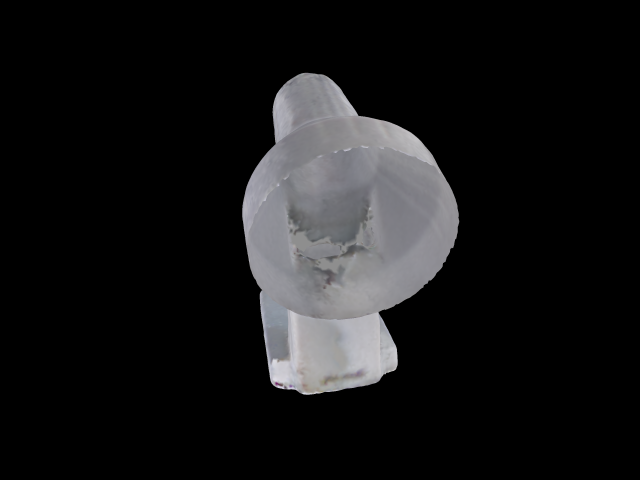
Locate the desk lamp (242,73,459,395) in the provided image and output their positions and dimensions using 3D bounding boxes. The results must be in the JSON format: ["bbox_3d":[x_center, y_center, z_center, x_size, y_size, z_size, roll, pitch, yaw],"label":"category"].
[{"bbox_3d":[0.004,0.001,0.400,0.118,0.214,0.203,-5,24,-10],"label":"desk lamp"}]
